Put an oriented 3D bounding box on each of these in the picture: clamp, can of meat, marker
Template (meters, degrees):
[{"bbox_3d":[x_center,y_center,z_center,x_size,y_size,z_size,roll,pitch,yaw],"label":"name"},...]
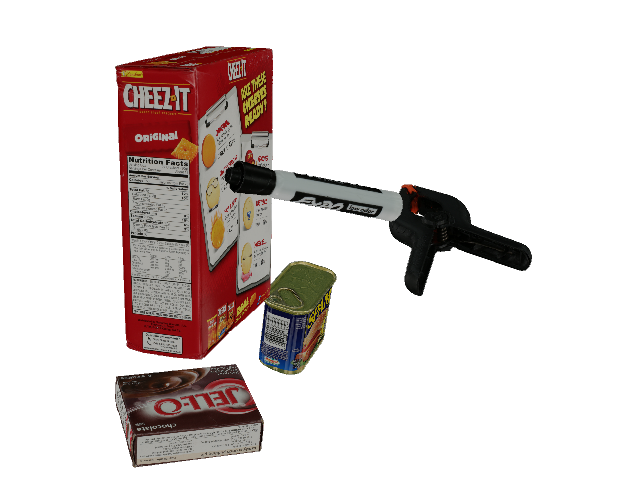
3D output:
[{"bbox_3d":[0.124,-0.007,1.018,0.120,0.039,0.171,-3,33,-8],"label":"clamp"},{"bbox_3d":[-0.026,0.084,1.153,0.057,0.084,0.102,17,29,15],"label":"can of meat"},{"bbox_3d":[-0.003,-0.030,0.644,0.120,0.020,0.020,10,-5,-33],"label":"marker"}]

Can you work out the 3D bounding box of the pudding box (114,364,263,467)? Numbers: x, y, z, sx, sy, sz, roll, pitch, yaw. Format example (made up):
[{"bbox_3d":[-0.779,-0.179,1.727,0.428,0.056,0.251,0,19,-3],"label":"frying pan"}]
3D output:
[{"bbox_3d":[-0.114,0.149,0.917,0.113,0.039,0.090,-6,26,-18],"label":"pudding box"}]

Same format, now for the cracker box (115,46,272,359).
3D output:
[{"bbox_3d":[-0.093,-0.036,0.827,0.072,0.214,0.164,5,16,15],"label":"cracker box"}]
